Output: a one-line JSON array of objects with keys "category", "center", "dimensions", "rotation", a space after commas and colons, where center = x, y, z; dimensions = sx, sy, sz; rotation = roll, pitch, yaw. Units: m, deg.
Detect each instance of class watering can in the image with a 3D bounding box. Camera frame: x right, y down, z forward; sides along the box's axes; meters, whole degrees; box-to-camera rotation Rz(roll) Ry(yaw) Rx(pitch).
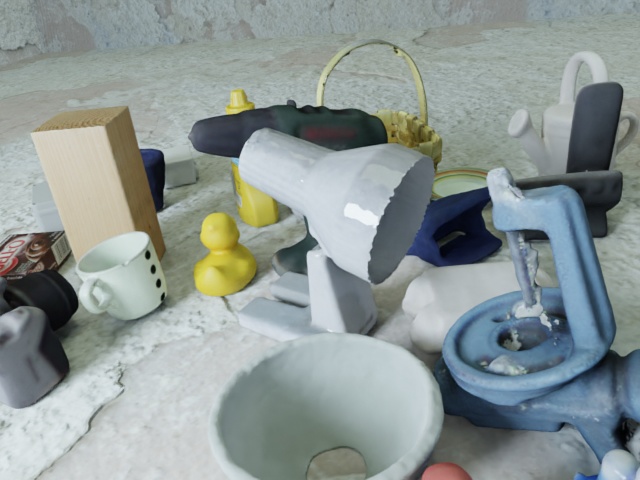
[{"category": "watering can", "center": [0.351, -0.157, 0.787], "dimensions": [0.173, 0.194, 0.100], "rotation": [-19, 30, -21]}]

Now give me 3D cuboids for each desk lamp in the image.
[{"category": "desk lamp", "center": [0.005, 0.002, 0.546], "dimensions": [0.202, 0.214, 0.118], "rotation": [12, 33, 32]}]

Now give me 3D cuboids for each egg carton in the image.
[{"category": "egg carton", "center": [0.154, 0.071, 0.536], "dimensions": [0.150, 0.069, 0.107], "rotation": [-6, 28, 2]}]

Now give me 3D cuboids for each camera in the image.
[{"category": "camera", "center": [-0.315, 0.082, 0.592], "dimensions": [0.142, 0.101, 0.137], "rotation": [9, 32, 28]}]

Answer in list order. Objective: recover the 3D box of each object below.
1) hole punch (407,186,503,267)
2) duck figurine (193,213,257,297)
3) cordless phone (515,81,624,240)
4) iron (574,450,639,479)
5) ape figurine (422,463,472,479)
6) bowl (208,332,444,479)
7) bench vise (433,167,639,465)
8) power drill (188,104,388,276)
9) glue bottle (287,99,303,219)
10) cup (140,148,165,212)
[{"category": "hole punch", "center": [0.155, -0.025, 0.694], "dimensions": [0.109, 0.091, 0.100], "rotation": [-25, 32, -30]}, {"category": "duck figurine", "center": [-0.121, 0.011, 0.696], "dimensions": [0.077, 0.086, 0.104], "rotation": [-2, 28, 9]}, {"category": "cordless phone", "center": [0.292, -0.098, 0.699], "dimensions": [0.147, 0.185, 0.094], "rotation": [-6, 28, 2]}, {"category": "iron", "center": [0.177, 0.179, 0.249], "dimensions": [0.119, 0.142, 0.257], "rotation": [-14, 28, -12]}, {"category": "ape figurine", "center": [0.079, 0.171, 0.341], "dimensions": [0.078, 0.092, 0.076], "rotation": [-10, 28, -6]}, {"category": "bowl", "center": [0.007, 0.146, 0.423], "dimensions": [0.167, 0.075, 0.167], "rotation": [-5, 28, 3]}, {"category": "bench vise", "center": [0.183, 0.053, 0.401], "dimensions": [0.207, 0.220, 0.121], "rotation": [-1, 28, 12]}, {"category": "power drill", "center": [-0.024, -0.062, 0.679], "dimensions": [0.230, 0.209, 0.075], "rotation": [-18, 30, -20]}, {"category": "glue bottle", "center": [-0.031, -0.116, 0.822], "dimensions": [0.037, 0.173, 0.077], "rotation": [-22, 31, -26]}, {"category": "cup", "center": [-0.297, -0.085, 0.910], "dimensions": [0.118, 0.095, 0.091], "rotation": [-18, 30, -20]}]
